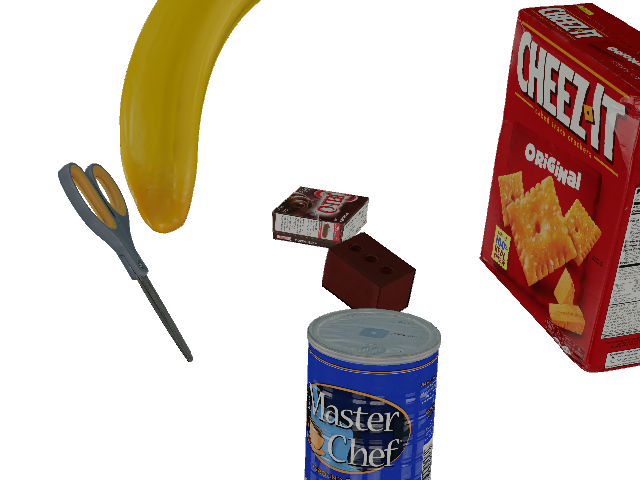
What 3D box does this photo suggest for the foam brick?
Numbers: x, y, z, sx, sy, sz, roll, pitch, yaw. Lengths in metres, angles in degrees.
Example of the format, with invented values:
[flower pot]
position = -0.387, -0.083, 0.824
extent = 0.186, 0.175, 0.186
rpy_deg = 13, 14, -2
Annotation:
[foam brick]
position = 0.048, 0.037, 1.066
extent = 0.052, 0.051, 0.078
rpy_deg = -26, 47, -36

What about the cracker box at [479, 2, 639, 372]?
[cracker box]
position = 0.188, -0.039, 0.758
extent = 0.072, 0.214, 0.164
rpy_deg = -8, 33, -18

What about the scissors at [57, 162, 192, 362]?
[scissors]
position = -0.166, 0.010, 0.954
extent = 0.016, 0.201, 0.096
rpy_deg = -28, 21, 13

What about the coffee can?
[coffee can]
position = 0.039, 0.136, 0.835
extent = 0.103, 0.140, 0.103
rpy_deg = 2, 16, -1

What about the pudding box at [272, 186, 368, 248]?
[pudding box]
position = 0.001, -0.028, 1.281
extent = 0.090, 0.039, 0.113
rpy_deg = 9, 23, 15

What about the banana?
[banana]
position = -0.049, -0.093, 0.497
extent = 0.070, 0.197, 0.037
rpy_deg = 23, -27, 14
